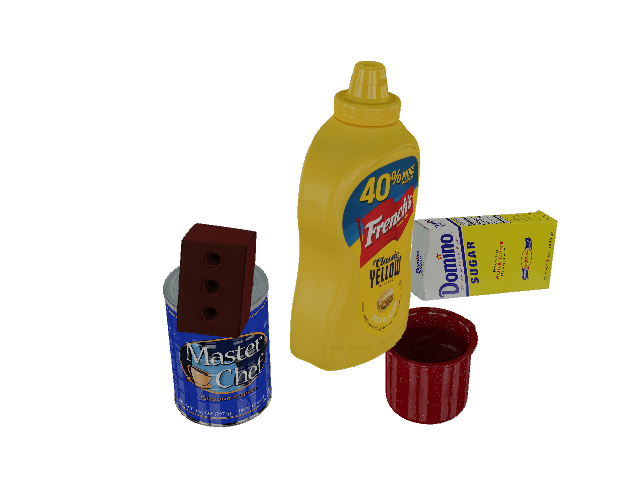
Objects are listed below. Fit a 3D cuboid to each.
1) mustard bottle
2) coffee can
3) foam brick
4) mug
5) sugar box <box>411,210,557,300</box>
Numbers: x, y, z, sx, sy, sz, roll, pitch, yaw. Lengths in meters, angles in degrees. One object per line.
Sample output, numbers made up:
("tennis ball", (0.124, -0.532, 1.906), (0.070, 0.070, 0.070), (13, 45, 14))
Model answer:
("mustard bottle", (0.025, -0.019, 0.678), (0.058, 0.192, 0.096), (21, 30, 36))
("coffee can", (-0.101, 0.101, 1.074), (0.103, 0.140, 0.103), (0, 33, 0))
("foam brick", (-0.083, 0.031, 0.854), (0.053, 0.078, 0.051), (6, 14, 6))
("mug", (0.113, 0.119, 1.051), (0.093, 0.081, 0.117), (25, 41, 35))
("sugar box", (0.196, 0.018, 1.290), (0.176, 0.093, 0.048), (-6, 21, -22))
